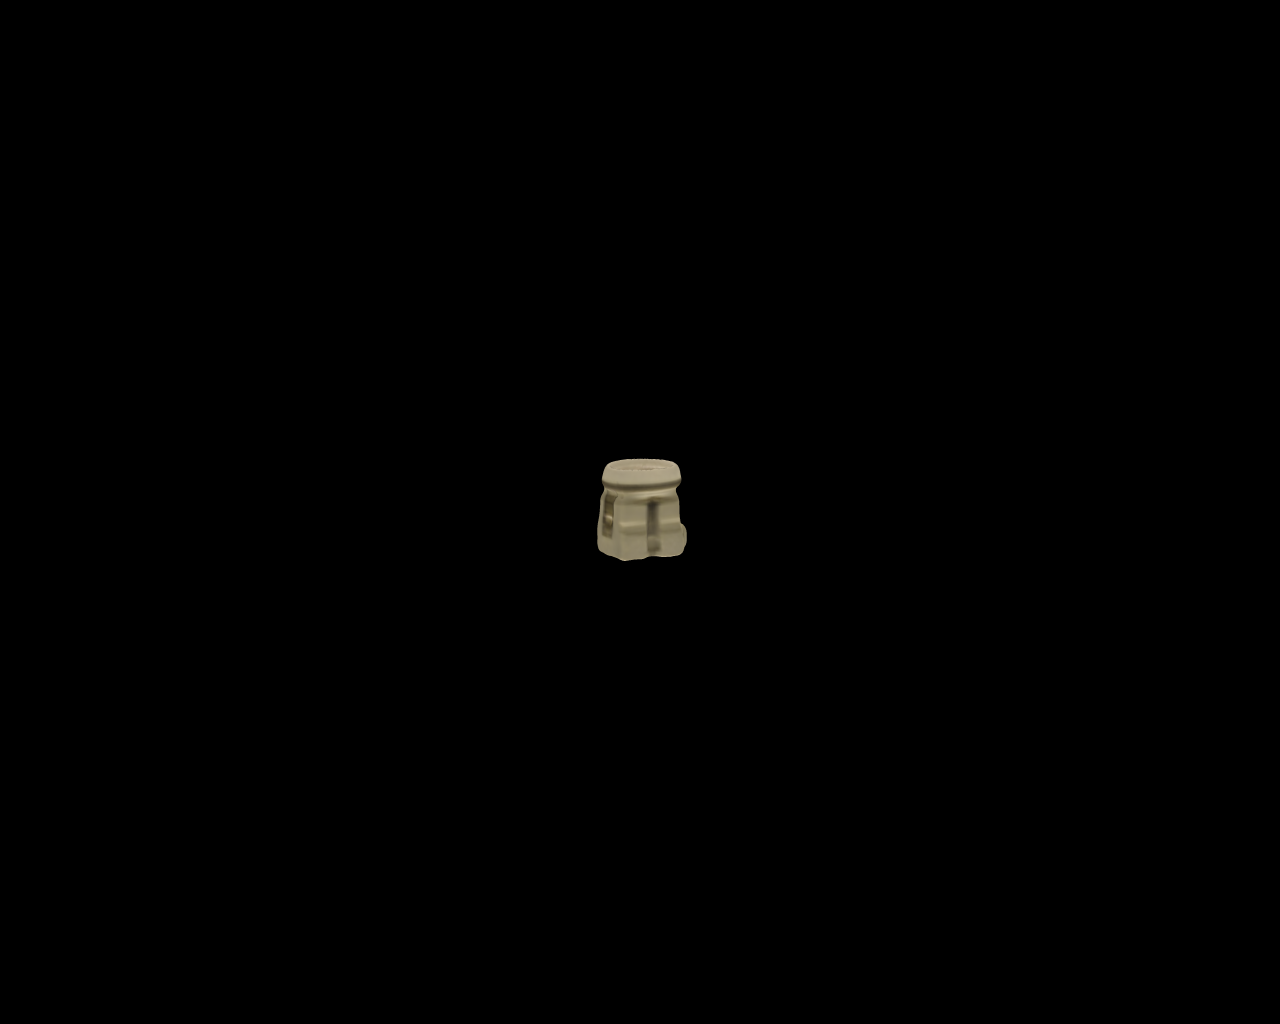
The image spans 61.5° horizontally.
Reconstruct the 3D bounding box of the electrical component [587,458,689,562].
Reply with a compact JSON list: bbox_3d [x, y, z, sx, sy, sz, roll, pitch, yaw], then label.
[{"bbox_3d":[0.001,-0.003,0.650,0.066,0.055,0.048,-5,12,-28],"label":"electrical component"}]
